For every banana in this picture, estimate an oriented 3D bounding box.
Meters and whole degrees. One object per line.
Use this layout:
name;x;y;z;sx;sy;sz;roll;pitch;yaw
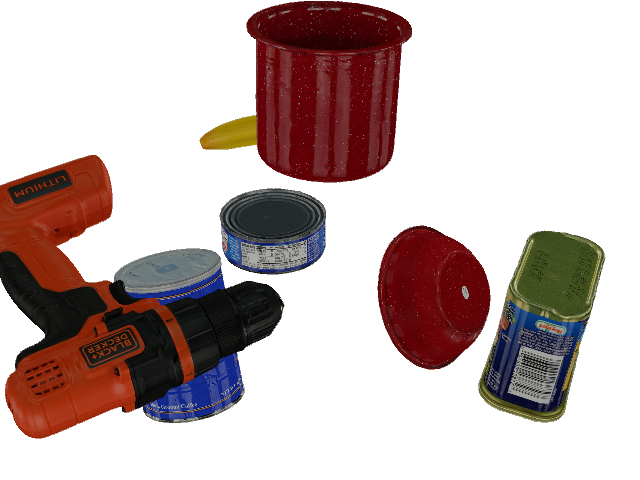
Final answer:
banana;-0.047;-0.128;1.295;0.198;0.037;0.069;8;39;18

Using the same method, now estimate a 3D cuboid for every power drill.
power drill;-0.141;0.026;0.711;0.184;0.057;0.188;-21;52;-22

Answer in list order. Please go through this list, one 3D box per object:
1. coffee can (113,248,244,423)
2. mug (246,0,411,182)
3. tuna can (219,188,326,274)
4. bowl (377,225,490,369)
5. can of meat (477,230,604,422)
coffee can;-0.135;0.090;1.033;0.103;0.140;0.103;-8;18;2
mug;0.008;-0.091;0.625;0.093;0.081;0.117;11;31;17
tuna can;-0.038;-0.008;0.864;0.086;0.034;0.086;0;31;0
bowl;0.137;0.060;1.173;0.161;0.162;0.055;0;-8;-44
can of meat;0.145;0.052;0.694;0.057;0.084;0.102;17;34;13
